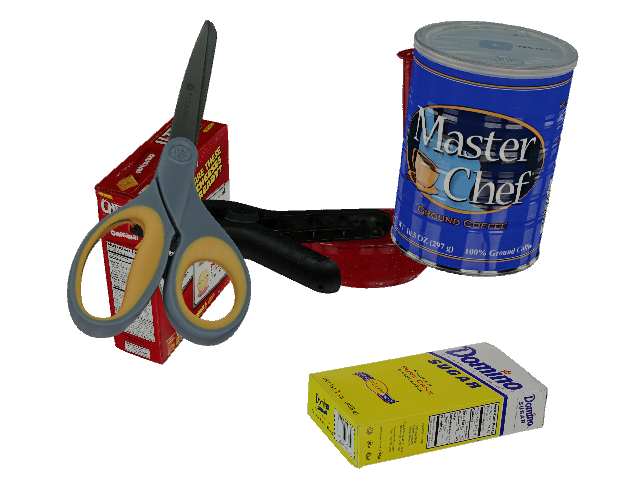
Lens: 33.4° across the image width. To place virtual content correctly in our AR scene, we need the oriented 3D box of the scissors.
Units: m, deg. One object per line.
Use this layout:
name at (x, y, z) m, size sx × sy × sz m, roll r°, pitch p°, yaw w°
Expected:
scissors at (-0.058, -0.028, 0.550) m, size 0.096 × 0.201 × 0.016 m, roll 26°, pitch -33°, yaw 0°

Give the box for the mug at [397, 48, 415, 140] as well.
mug at (0.125, -0.124, 0.937) m, size 0.117 × 0.081 × 0.093 m, roll 3°, pitch 18°, yaw 12°

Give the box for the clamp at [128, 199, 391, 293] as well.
clamp at (-0.057, -0.003, 0.833) m, size 0.210 × 0.036 × 0.164 m, roll 6°, pitch 17°, yaw 9°

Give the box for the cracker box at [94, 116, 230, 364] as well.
cracker box at (-0.162, -0.003, 1.138) m, size 0.072 × 0.214 × 0.164 m, roll 16°, pitch 39°, yaw 18°

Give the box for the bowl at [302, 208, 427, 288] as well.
bowl at (0.053, 0.010, 1.085) m, size 0.162 × 0.055 × 0.162 m, roll -3°, pitch 14°, yaw 1°

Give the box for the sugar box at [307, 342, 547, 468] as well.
sugar box at (0.087, 0.131, 0.879) m, size 0.176 × 0.048 × 0.093 m, roll -10°, pitch 25°, yaw -23°

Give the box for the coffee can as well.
coffee can at (0.104, -0.062, 0.698) m, size 0.103 × 0.140 × 0.103 m, roll 4°, pitch 26°, yaw -2°
